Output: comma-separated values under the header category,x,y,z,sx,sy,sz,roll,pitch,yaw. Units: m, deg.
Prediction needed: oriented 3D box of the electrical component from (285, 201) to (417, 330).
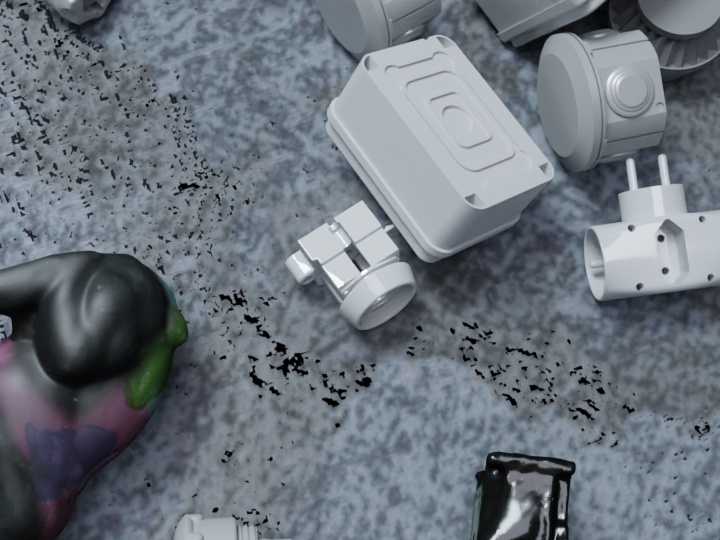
category,x,y,z,sx,sy,sz,roll,pitch,yaw
electrical component,0.000,0.000,0.611,0.066,0.048,0.055,-33,68,-10

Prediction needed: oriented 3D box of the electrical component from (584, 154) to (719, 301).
category,x,y,z,sx,sy,sz,roll,pitch,yaw
electrical component,0.169,-0.026,0.615,0.077,0.043,0.079,-7,87,-2

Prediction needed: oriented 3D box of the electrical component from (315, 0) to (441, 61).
category,x,y,z,sx,sy,sz,roll,pitch,yaw
electrical component,0.007,-0.169,0.647,0.051,0.080,0.080,-31,75,-15

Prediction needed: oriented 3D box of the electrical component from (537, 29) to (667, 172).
category,x,y,z,sx,sy,sz,roll,pitch,yaw
electrical component,0.138,-0.100,0.625,0.051,0.080,0.080,-12,73,-9

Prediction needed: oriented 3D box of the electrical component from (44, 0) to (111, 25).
category,x,y,z,sx,sy,sz,roll,pitch,yaw
electrical component,-0.186,-0.186,0.670,0.062,0.043,0.043,41,77,13

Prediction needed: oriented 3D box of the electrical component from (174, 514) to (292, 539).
category,x,y,z,sx,sy,sz,roll,pitch,yaw
electrical component,-0.066,0.151,0.564,0.062,0.048,0.048,-1,72,-8

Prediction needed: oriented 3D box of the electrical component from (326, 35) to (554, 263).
category,x,y,z,sx,sy,sz,roll,pitch,yaw
electrical component,0.043,-0.069,0.612,0.078,0.057,0.113,-24,72,-38

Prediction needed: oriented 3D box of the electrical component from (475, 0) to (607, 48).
category,x,y,z,sx,sy,sz,roll,pitch,yaw
electrical component,0.131,-0.192,0.634,0.109,0.109,0.056,-41,101,-12
